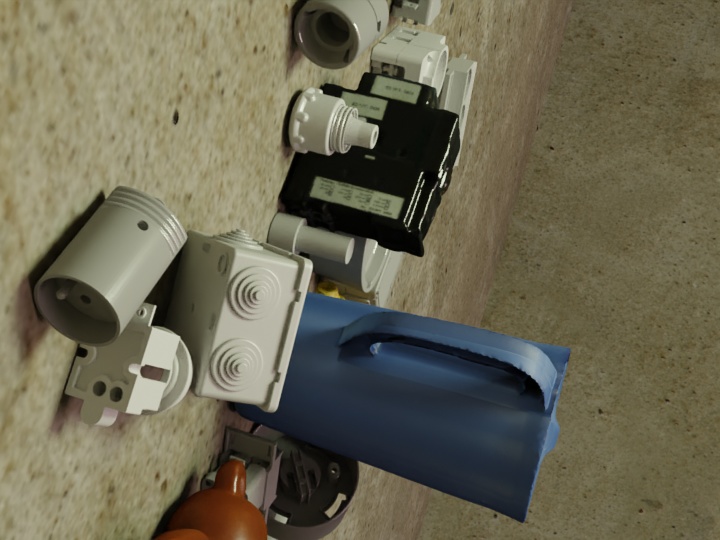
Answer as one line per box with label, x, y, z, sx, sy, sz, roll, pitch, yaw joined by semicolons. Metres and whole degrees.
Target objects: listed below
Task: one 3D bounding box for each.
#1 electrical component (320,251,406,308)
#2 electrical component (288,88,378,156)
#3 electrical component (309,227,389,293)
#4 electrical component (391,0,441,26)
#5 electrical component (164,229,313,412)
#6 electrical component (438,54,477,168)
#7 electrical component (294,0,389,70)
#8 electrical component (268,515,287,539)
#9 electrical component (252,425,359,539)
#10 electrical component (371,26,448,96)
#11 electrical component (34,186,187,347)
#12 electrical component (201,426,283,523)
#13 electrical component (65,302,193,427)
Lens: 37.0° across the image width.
electrical component;0.000;0.000;1.003;0.061;0.061;0.096;82;25;-62
electrical component;-0.018;-0.104;0.784;0.048;0.062;0.048;16;90;-79
electrical component;-0.009;-0.040;0.910;0.108;0.060;0.108;15;90;-78
electrical component;0.055;-0.261;0.983;0.081;0.042;0.063;-58;163;-53
electrical component;-0.076;0.026;0.621;0.100;0.048;0.099;20;-84;61
electrical component;0.081;-0.168;1.165;0.078;0.063;0.121;-56;158;-58
electrical component;-0.014;-0.171;0.744;0.047;0.055;0.055;-57;159;-45
electrical component;-0.077;0.243;0.990;0.045;0.045;0.055;85;23;-58
electrical component;-0.052;0.176;0.906;0.064;0.099;0.099;101;11;-48
electrical component;0.048;-0.188;1.001;0.089;0.056;0.050;-55;157;-58
electrical component;-0.114;-0.007;0.510;0.081;0.043;0.043;-63;164;-45
electrical component;-0.093;0.167;0.830;0.064;0.042;0.081;-46;148;-59
electrical component;-0.118;0.051;0.563;0.055;0.048;0.066;35;70;-70
